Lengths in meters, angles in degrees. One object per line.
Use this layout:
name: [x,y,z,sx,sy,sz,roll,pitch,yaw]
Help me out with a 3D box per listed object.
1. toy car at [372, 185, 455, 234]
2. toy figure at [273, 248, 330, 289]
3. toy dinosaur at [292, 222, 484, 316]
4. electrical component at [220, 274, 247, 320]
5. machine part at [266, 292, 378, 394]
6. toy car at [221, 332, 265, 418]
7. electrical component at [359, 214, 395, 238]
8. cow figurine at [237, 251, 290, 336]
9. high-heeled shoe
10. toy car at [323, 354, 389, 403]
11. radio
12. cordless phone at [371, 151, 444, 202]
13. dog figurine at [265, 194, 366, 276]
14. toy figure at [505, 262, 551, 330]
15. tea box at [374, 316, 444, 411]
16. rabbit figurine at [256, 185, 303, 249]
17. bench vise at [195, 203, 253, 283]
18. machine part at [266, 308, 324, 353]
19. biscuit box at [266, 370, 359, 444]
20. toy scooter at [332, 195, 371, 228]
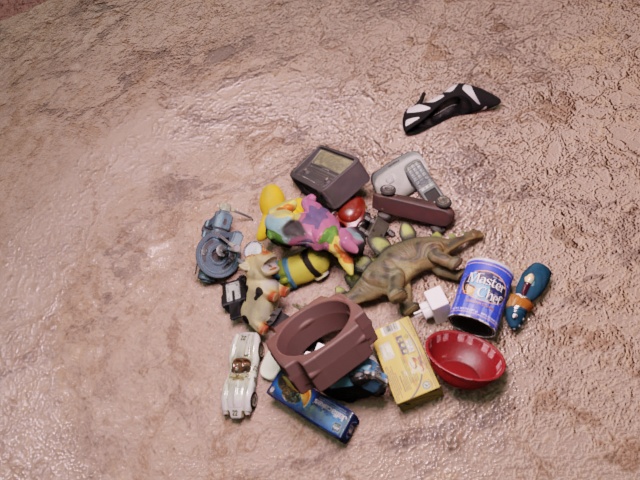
toy car: [0.227,-0.079,1.308,0.202,0.089,0.053,15,41,19]
toy figure: [-0.061,0.074,1.327,0.180,0.089,0.082,-16,62,7]
toy dinosaur: [0.165,0.077,1.241,0.471,0.104,0.199,-27,45,-6]
electrical component: [-0.208,0.152,1.356,0.075,0.047,0.119,-22,54,6]
machine part: [0.003,0.210,1.112,0.201,0.087,0.202,-34,20,-12]
toy car: [-0.179,0.309,1.241,0.074,0.056,0.202,-5,57,17]
electrical component: [0.140,-0.022,1.326,0.063,0.094,0.021,-65,18,-14]
cow figurine: [-0.141,0.114,1.274,0.127,0.085,0.194,25,115,24]
high-heeled shoe: [0.348,-0.340,1.452,0.249,0.086,0.145,10,68,29]
toy car: [0.067,0.273,1.124,0.162,0.109,0.103,-26,42,40]
radio: [0.019,-0.168,1.413,0.131,0.073,0.230,-42,29,-8]
cordless phone: [0.229,-0.119,1.361,0.147,0.088,0.184,-31,72,-2]
dog figurine: [-0.003,-0.004,1.244,0.191,0.108,0.219,-20,47,-32]
toy figure: [0.434,0.120,1.136,0.154,0.064,0.058,-53,15,-13]
tea box: [0.181,0.260,1.134,0.098,0.068,0.170,-23,56,7]
rabbit figurine: [-0.115,-0.064,1.385,0.122,0.173,0.162,5,57,18]
bench vise: [-0.247,0.004,1.391,0.241,0.129,0.223,-7,56,62]
machine part: [-0.062,0.214,1.229,0.084,0.139,0.039,-45,11,-6]
biscuit box: [-0.016,0.355,1.151,0.203,0.059,0.063,22,68,29]
toy scooter: [0.064,-0.026,1.355,0.184,0.075,0.135,-42,54,-7]
